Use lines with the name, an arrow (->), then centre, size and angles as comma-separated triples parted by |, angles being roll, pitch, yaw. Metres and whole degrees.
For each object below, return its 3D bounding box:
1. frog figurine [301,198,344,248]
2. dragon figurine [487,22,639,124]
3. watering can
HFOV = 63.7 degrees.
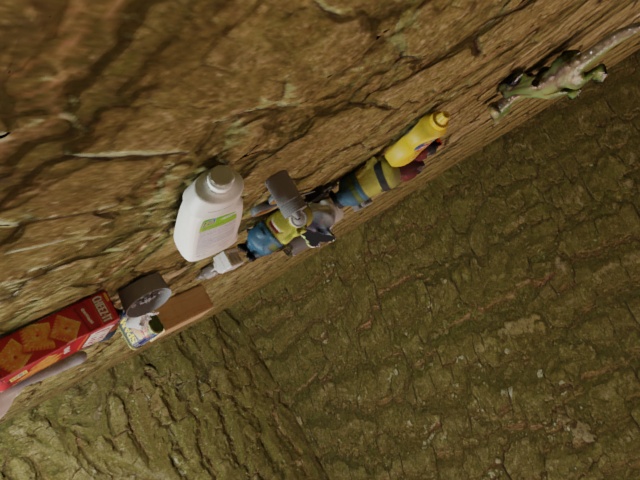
frog figurine -> 0.004, -0.071, 1.404 | 0.135, 0.122, 0.163 | -53, -165, 56
dragon figurine -> 0.553, -0.395, 1.257 | 0.244, 0.123, 0.405 | -21, 172, -18
watering can -> -0.657, 0.311, 1.014 | 0.349, 0.104, 0.222 | -28, 174, -10
